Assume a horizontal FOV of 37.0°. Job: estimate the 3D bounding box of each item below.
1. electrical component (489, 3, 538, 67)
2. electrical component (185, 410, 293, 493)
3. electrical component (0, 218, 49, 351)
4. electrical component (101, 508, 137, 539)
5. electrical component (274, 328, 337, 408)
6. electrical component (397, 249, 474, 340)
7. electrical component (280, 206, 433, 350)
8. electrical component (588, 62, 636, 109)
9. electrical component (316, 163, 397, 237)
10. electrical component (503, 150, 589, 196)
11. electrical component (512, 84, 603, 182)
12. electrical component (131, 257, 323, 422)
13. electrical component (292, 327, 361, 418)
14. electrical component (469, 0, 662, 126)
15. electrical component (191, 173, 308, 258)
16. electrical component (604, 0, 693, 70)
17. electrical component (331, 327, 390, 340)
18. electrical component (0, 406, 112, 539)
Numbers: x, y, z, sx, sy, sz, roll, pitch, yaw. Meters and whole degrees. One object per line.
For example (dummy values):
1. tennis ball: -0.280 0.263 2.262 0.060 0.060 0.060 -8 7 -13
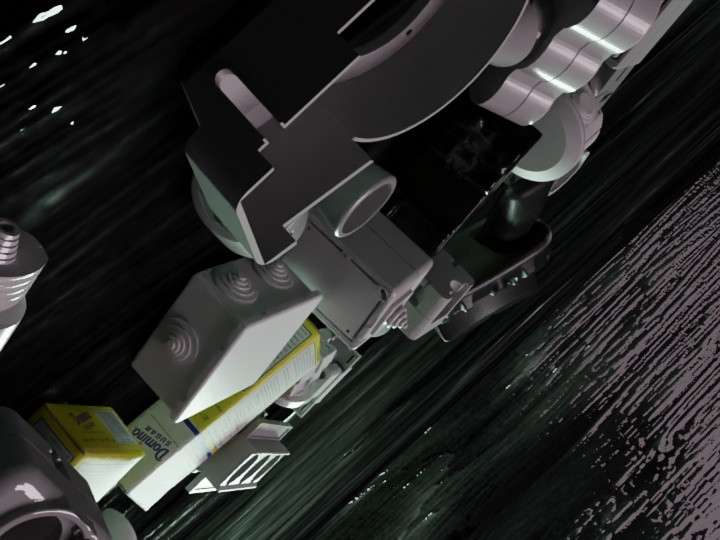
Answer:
1. electrical component: 0.065 -0.134 0.602 0.065 0.044 0.044 -19 152 -52
2. electrical component: -0.107 0.146 0.903 0.079 0.063 0.121 -44 167 -1
3. electrical component: -0.148 0.013 0.397 0.081 0.043 0.043 -50 166 25
4. electrical component: -0.228 0.239 0.867 0.077 0.044 0.079 -30 161 -48
5. electrical component: -0.055 0.083 0.908 0.066 0.048 0.055 -30 154 -49
6. electrical component: 0.031 0.003 0.815 0.050 0.089 0.055 -27 158 -54
7. electrical component: 0.000 0.000 0.696 0.061 0.096 0.061 -36 165 -48
8. electrical component: 0.172 -0.150 0.857 0.056 0.050 0.089 -31 162 -46
9. electrical component: -0.015 -0.052 0.578 0.045 0.055 0.045 -41 167 -12
10. electrical component: 0.169 -0.106 0.977 0.050 0.055 0.089 -37 166 -29
11. electrical component: 0.140 -0.112 0.816 0.051 0.080 0.080 -40 167 -43
12. electrical component: -0.083 0.037 0.665 0.099 0.048 0.100 -51 166 28
13. electrical component: -0.044 0.093 0.972 0.081 0.042 0.064 -47 171 9
14. electrical component: 0.107 -0.145 0.650 0.138 0.074 0.052 -37 -141 51
15. electrical component: -0.051 -0.035 0.526 0.055 0.055 0.047 -43 171 -8
16. electrical component: 0.186 -0.187 0.757 0.096 0.061 0.061 -52 165 32
17. electrical component: 0.004 0.034 0.938 0.079 0.043 0.077 -38 166 -27
18. electrical component: -0.170 0.122 0.541 0.054 0.059 0.095 -35 133 -7
